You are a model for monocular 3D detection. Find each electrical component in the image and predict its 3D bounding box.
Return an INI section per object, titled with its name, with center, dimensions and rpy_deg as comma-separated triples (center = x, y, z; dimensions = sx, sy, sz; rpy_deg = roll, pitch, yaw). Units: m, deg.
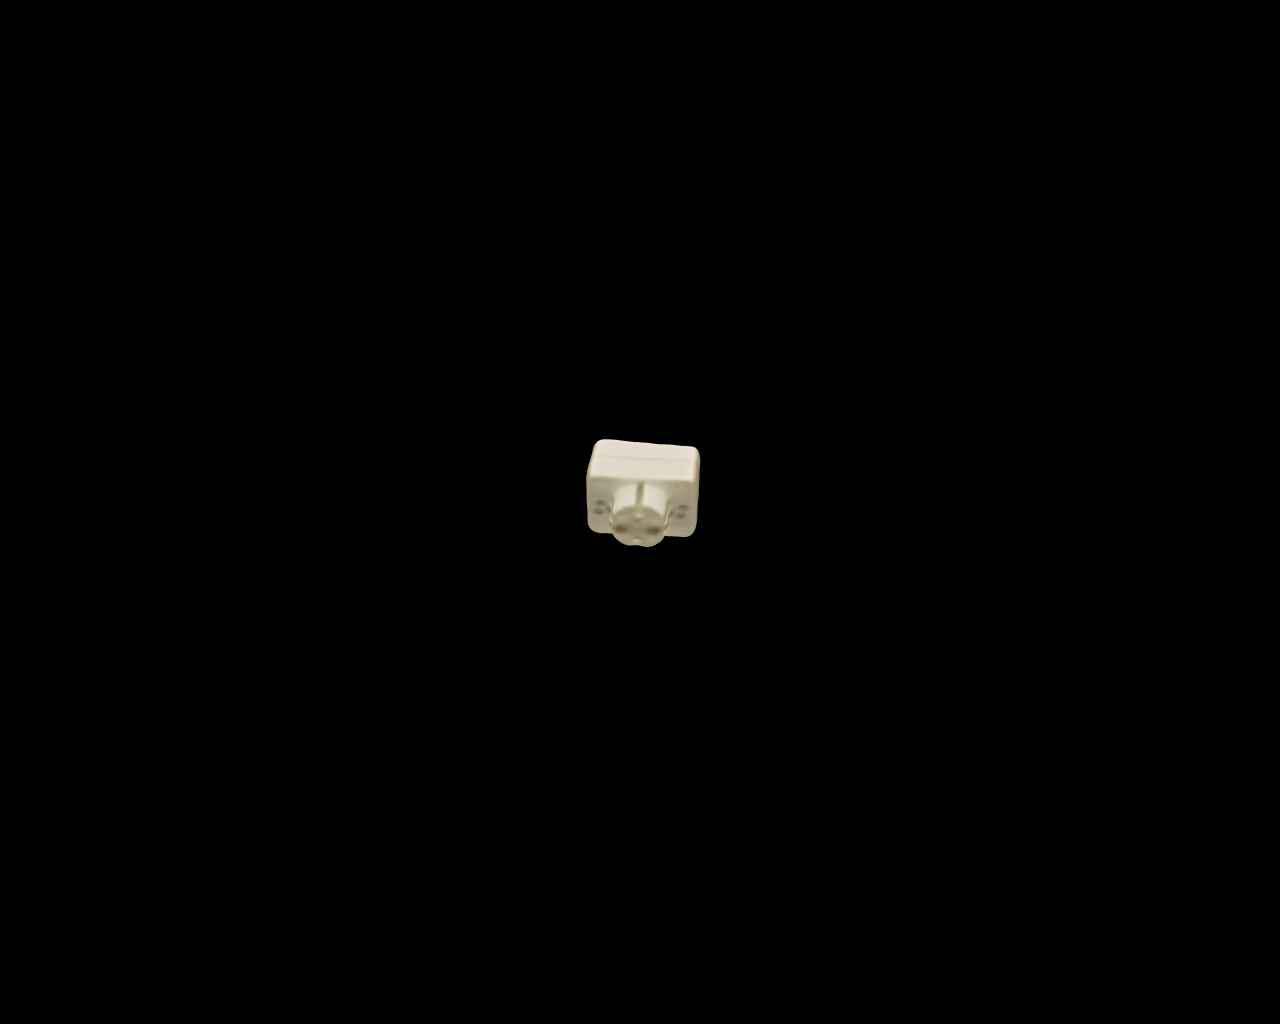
[electrical component]
center = 0.001, -0.003, 0.650
dimensions = 0.066, 0.047, 0.077
rpy_deg = 4, 40, 5
